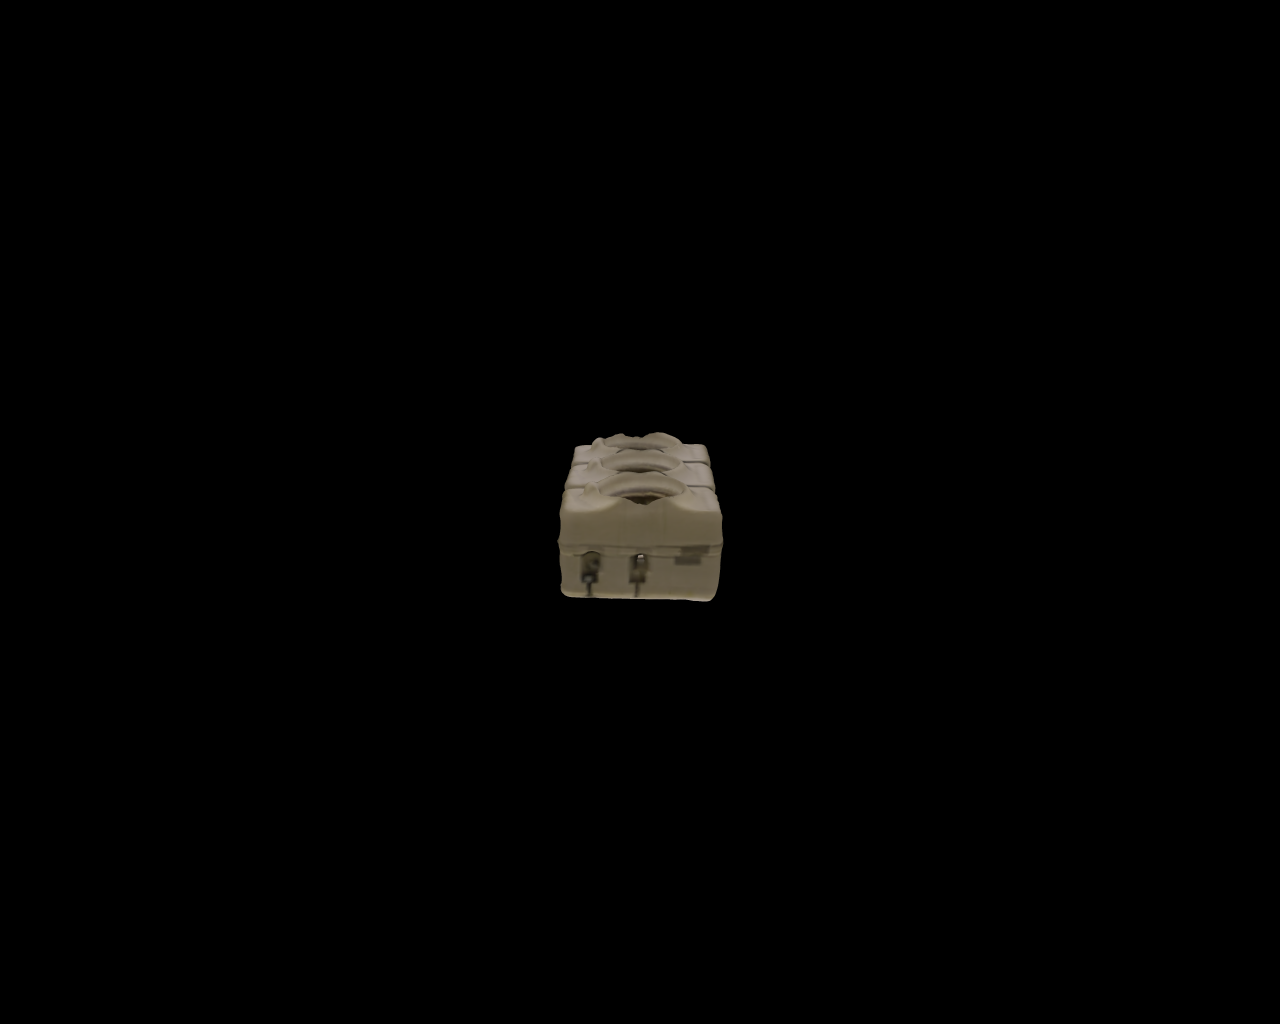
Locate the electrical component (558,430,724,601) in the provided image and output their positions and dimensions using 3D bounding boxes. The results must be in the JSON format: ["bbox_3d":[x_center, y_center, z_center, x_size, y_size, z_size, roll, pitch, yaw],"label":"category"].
[{"bbox_3d":[0.001,-0.003,0.650,0.089,0.061,0.150,0,17,0],"label":"electrical component"}]
